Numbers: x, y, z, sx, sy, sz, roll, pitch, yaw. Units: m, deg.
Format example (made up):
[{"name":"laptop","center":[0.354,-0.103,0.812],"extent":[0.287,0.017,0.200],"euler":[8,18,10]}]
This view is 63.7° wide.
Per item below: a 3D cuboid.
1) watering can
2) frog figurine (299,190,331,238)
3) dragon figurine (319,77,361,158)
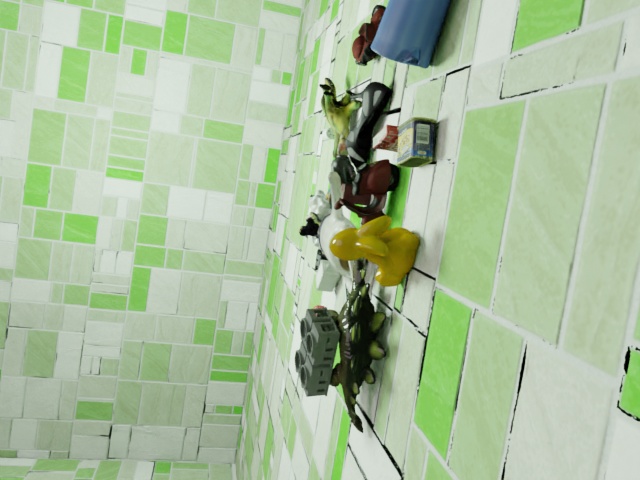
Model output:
[{"name":"watering can","center":[0.055,-0.024,1.369],"extent":[0.104,0.344,0.226],"euler":[-14,14,-8]},{"name":"frog figurine","center":[0.005,-0.088,1.758],"extent":[0.123,0.134,0.163],"euler":[15,45,12]},{"name":"dragon figurine","center":[0.051,-0.391,1.736],"extent":[0.122,0.238,0.419],"euler":[1,28,-8]}]
